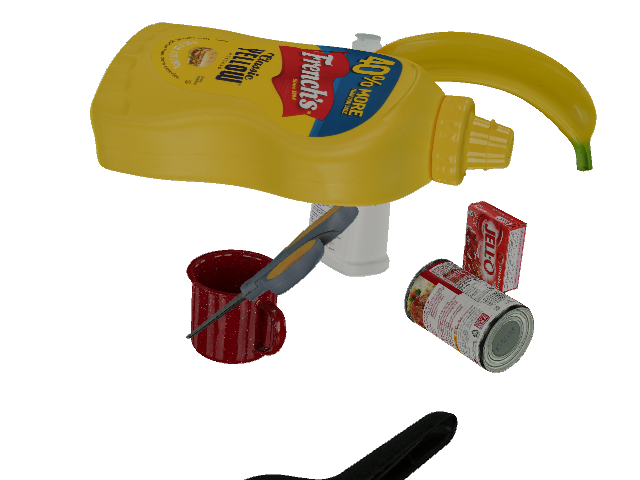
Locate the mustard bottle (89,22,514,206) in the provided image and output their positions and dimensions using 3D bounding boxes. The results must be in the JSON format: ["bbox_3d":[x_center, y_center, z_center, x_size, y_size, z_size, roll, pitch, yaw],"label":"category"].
[{"bbox_3d":[-0.005,-0.058,0.508,0.192,0.058,0.096,11,39,14],"label":"mustard bottle"}]

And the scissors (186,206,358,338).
[{"bbox_3d":[-0.049,0.039,0.793,0.202,0.016,0.096,-40,9,25],"label":"scissors"}]

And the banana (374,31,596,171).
[{"bbox_3d":[0.129,-0.118,0.798,0.197,0.069,0.037,21,-3,-7],"label":"banana"}]

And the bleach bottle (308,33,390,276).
[{"bbox_3d":[0.041,-0.095,1.155,0.067,0.251,0.103,-8,25,-34],"label":"bleach bottle"}]

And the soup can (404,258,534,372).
[{"bbox_3d":[0.135,0.067,0.971,0.068,0.068,0.102,0,23,-41],"label":"soup can"}]

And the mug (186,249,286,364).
[{"bbox_3d":[-0.075,0.070,1.024,0.117,0.081,0.093,27,33,37],"label":"mug"}]

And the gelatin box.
[{"bbox_3d":[0.204,0.007,1.264,0.030,0.089,0.073,-15,32,-29],"label":"gelatin box"}]

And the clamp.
[{"bbox_3d":[0.004,0.168,0.647,0.210,0.036,0.164,-5,29,4],"label":"clamp"}]
